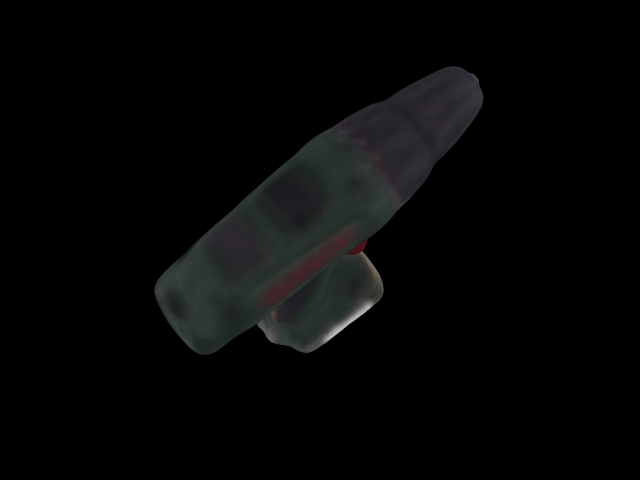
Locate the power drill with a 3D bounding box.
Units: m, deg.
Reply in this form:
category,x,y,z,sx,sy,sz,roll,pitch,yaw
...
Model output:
category,x,y,z,sx,sy,sz,roll,pitch,yaw
power drill,0.004,0.001,0.400,0.230,0.208,0.075,-36,71,-15
